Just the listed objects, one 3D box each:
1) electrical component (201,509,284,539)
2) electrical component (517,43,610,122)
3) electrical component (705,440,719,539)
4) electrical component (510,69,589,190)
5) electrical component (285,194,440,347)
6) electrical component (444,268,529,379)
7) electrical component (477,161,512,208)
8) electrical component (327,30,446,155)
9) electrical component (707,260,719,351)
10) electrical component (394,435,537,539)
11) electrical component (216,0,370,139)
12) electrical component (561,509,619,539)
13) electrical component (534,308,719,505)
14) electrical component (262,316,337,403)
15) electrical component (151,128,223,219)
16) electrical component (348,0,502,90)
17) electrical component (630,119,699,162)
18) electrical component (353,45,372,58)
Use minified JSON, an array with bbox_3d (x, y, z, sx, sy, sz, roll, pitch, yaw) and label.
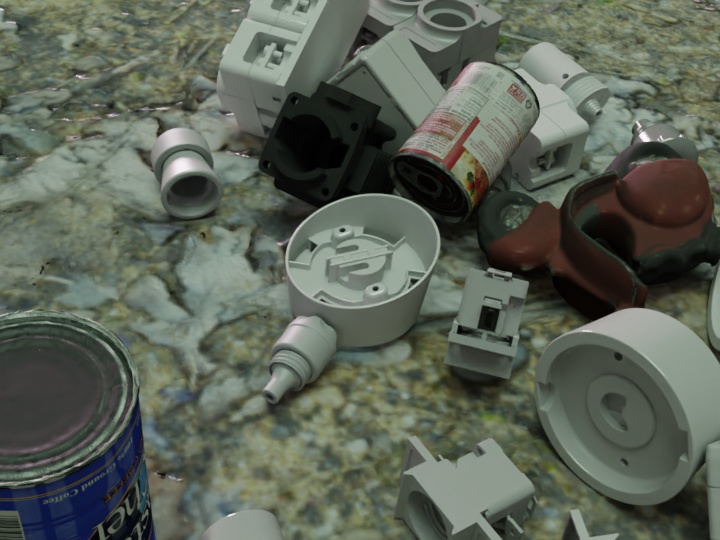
[{"bbox_3d":[-0.068,0.170,0.542,0.079,0.044,0.077,-12,47,-17],"label":"electrical component"},{"bbox_3d":[0.173,-0.151,0.900,0.043,0.043,0.081,-21,50,-25],"label":"electrical component"},{"bbox_3d":[0.228,0.114,0.579,0.062,0.061,0.096,-4,-2,38],"label":"electrical component"},{"bbox_3d":[0.134,-0.114,0.852,0.056,0.050,0.089,-21,50,-25],"label":"electrical component"},{"bbox_3d":[0.000,0.000,0.710,0.099,0.064,0.099,3,44,-3],"label":"electrical component"},{"bbox_3d":[0.081,0.031,0.678,0.042,0.063,0.081,14,3,7],"label":"electrical component"},{"bbox_3d":[0.096,-0.062,0.806,0.035,0.035,0.061,7,46,1],"label":"electrical component"},{"bbox_3d":[0.028,-0.126,0.828,0.096,0.062,0.061,51,50,-10],"label":"electrical component"},{"bbox_3d":[0.278,0.009,0.704,0.060,0.108,0.108,15,44,1],"label":"electrical component"},{"bbox_3d":[0.059,0.129,0.600,0.064,0.042,0.081,-20,50,-29],"label":"electrical component"},{"bbox_3d":[-0.051,-0.185,0.844,0.062,0.089,0.150,18,68,14],"label":"electrical component"},{"bbox_3d":[0.109,0.172,0.561,0.064,0.042,0.081,-7,45,-8],"label":"electrical component"},{"bbox_3d":[0.162,0.074,0.624,0.060,0.108,0.108,-25,52,-36],"label":"electrical component"},{"bbox_3d":[-0.041,0.058,0.668,0.035,0.035,0.061,22,48,16],"label":"electrical component"},{"bbox_3d":[-0.127,-0.071,0.784,0.045,0.045,0.055,-9,45,-15],"label":"electrical component"},{"bbox_3d":[0.038,-0.219,0.942,0.089,0.061,0.150,-32,56,-33],"label":"electrical component"},{"bbox_3d":[0.235,-0.097,0.851,0.048,0.048,0.062,-4,38,-10],"label":"electrical component"},{"bbox_3d":[0.003,-0.150,0.882,0.048,0.048,0.062,25,55,19],"label":"electrical component"}]
